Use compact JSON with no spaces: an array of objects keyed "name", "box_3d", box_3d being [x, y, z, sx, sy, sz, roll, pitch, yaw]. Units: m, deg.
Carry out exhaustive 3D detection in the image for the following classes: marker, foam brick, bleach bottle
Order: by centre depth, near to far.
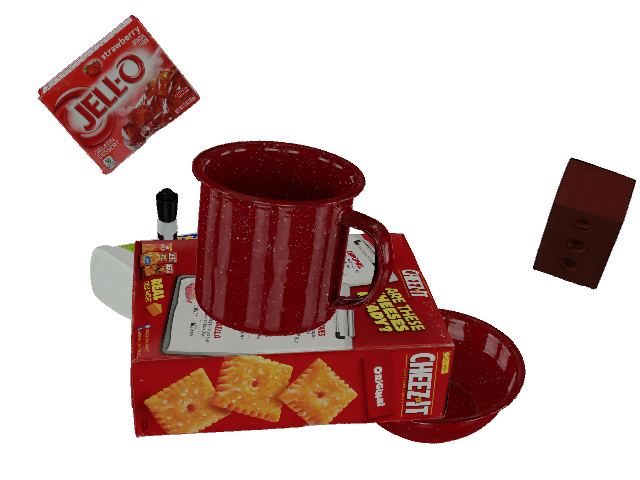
[{"name":"foam brick","box_3d":[0.200,-0.012,0.811,0.053,0.078,0.051,19,49,14]},{"name":"marker","box_3d":[-0.134,0.006,0.934,0.020,0.121,0.020,4,38,-3]},{"name":"bleach bottle","box_3d":[-0.132,0.023,1.230,0.250,0.068,0.103,-16,31,-42]}]

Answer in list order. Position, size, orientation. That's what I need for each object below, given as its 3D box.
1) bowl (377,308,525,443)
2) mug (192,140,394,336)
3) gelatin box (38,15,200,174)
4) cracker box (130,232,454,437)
[{"name":"bowl","box_3d":[0.094,0.125,0.926,0.162,0.055,0.162,0,32,0]},{"name":"mug","box_3d":[-0.015,0.002,0.579,0.117,0.081,0.093,16,25,20]},{"name":"gelatin box","box_3d":[-0.142,-0.103,0.754,0.089,0.073,0.030,-39,24,0]},{"name":"cracker box","box_3d":[-0.028,0.063,0.773,0.213,0.072,0.164,-1,29,-8]}]
